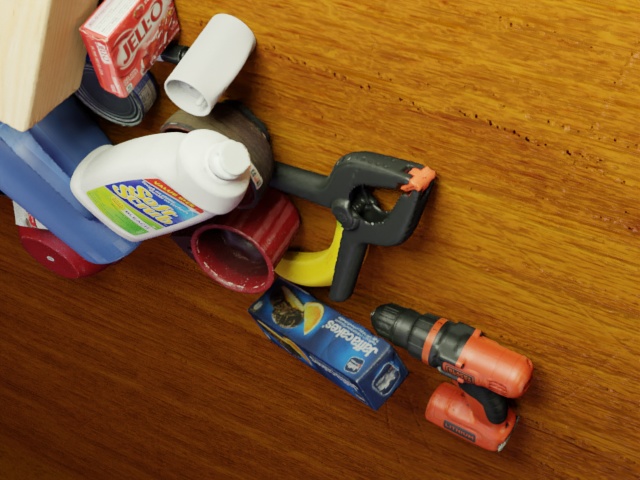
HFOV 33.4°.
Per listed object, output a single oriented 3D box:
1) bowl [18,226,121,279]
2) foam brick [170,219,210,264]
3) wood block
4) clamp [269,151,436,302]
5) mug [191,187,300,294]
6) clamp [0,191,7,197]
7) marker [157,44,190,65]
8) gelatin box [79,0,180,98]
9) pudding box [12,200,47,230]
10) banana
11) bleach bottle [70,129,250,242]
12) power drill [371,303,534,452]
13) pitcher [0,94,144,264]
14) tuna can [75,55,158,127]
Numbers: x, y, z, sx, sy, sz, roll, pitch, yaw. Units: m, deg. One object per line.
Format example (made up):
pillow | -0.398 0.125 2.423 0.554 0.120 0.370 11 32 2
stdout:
bowl | -0.350 0.003 1.442 0.162 0.055 0.162 25 154 13
foam brick | -0.115 -0.007 1.178 0.078 0.051 0.053 0 141 46
wood block | -0.227 -0.201 0.827 0.090 0.090 0.206 28 130 4
clamp | 0.034 -0.020 0.986 0.210 0.036 0.164 -12 113 50
mug | -0.076 0.001 1.094 0.093 0.081 0.117 32 140 0
clamp | -0.416 -0.070 1.361 0.171 0.120 0.039 45 136 20
marker | -0.166 -0.176 0.971 0.121 0.020 0.020 16 150 28
gelatin box | -0.155 -0.174 0.883 0.030 0.089 0.073 24 153 17
pudding box | -0.325 -0.058 1.278 0.114 0.039 0.090 6 107 38
banana | 0.004 0.016 1.118 0.069 0.037 0.198 60 150 3
bleach bottle | -0.137 -0.057 0.958 0.102 0.068 0.251 44 154 -18
power drill | 0.146 0.151 1.175 0.185 0.057 0.187 24 155 26
pitcher | -0.277 -0.077 1.135 0.145 0.149 0.242 -10 139 29
tuna can | -0.200 -0.151 1.034 0.086 0.033 0.086 24 153 13
